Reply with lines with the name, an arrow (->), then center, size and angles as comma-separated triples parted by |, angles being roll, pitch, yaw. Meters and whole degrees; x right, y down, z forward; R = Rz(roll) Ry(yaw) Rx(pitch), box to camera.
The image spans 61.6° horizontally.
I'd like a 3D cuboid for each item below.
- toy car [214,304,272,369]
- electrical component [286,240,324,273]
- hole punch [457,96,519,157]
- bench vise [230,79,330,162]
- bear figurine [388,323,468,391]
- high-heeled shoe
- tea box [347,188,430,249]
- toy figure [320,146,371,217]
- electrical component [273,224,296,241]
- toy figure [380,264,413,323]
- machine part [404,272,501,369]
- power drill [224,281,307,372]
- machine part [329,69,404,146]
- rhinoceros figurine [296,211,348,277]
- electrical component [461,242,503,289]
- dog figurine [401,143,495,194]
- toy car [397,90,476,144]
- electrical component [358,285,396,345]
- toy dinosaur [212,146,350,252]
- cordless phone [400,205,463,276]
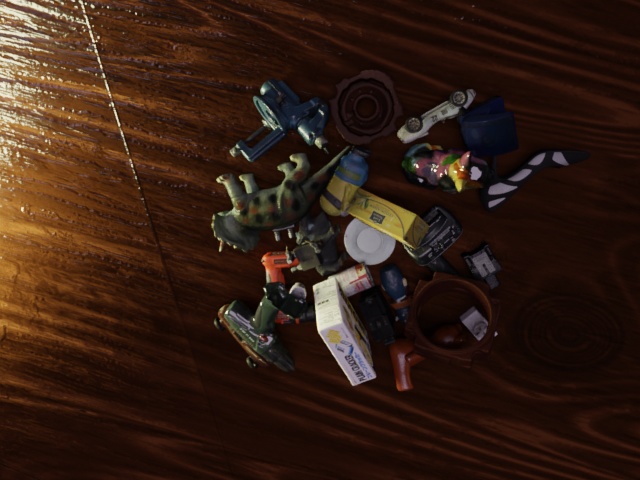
toy car -> -0.194, 0.255, 1.416 | 0.089, 0.053, 0.202 | -37, 94, 7
electrical component -> -0.036, 0.037, 1.302 | 0.102, 0.045, 0.078 | -14, 101, 19
hole punch -> 0.388, -0.249, 1.229 | 0.116, 0.092, 0.142 | -25, 135, 7
bench vise -> -0.100, -0.260, 1.270 | 0.240, 0.129, 0.223 | -40, 87, -7
bear figurine -> 0.274, 0.284, 1.347 | 0.196, 0.120, 0.131 | -11, 103, 2
high-heeled shoe -> 0.505, -0.139, 1.268 | 0.249, 0.086, 0.145 | -1, 103, 10
tea box -> 0.159, -0.050, 1.262 | 0.170, 0.098, 0.068 | 30, 90, 32
toy figure -> 0.063, -0.142, 1.306 | 0.089, 0.082, 0.180 | 30, 111, 27
electrical component -> -0.097, -0.046, 1.367 | 0.063, 0.021, 0.094 | -11, 99, 8
toy figure -> 0.200, 0.137, 1.355 | 0.058, 0.064, 0.154 | -30, 103, -29
machine part -> 0.312, 0.186, 1.264 | 0.201, 0.087, 0.201 | 13, 65, 20
power drill -> -0.113, 0.207, 1.322 | 0.232, 0.086, 0.207 | 39, 134, -1
machine part -> 0.110, -0.315, 1.283 | 0.179, 0.056, 0.179 | 1, 101, 6
rhinoceros figurine -> -0.003, -0.004, 1.345 | 0.112, 0.073, 0.190 | -20, 100, 20
electrical component -> 0.408, 0.072, 1.329 | 0.075, 0.048, 0.119 | -27, 95, 10
dog figurine -> 0.286, -0.161, 1.213 | 0.192, 0.219, 0.108 | 14, 98, 2
toy car -> 0.274, -0.291, 1.263 | 0.202, 0.073, 0.056 | -29, 93, 10
electrical component -> 0.148, 0.191, 1.340 | 0.058, 0.115, 0.134 | -23, 97, 13
toy dinosaur -> -0.106, -0.087, 1.281 | 0.405, 0.131, 0.192 | -14, 92, 15
cordless phone -> 0.304, 0.021, 1.324 | 0.146, 0.089, 0.184 | -44, 105, 10
